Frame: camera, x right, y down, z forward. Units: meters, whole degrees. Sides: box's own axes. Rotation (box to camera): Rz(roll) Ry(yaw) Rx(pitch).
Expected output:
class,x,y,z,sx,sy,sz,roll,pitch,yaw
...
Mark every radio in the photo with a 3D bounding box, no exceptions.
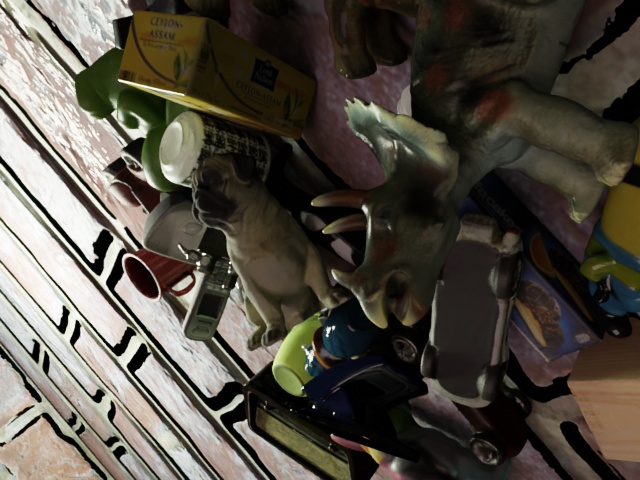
class,x,y,z,sx,sy,sz,roll,pitch,yaw
radio,-0.017,0.297,0.864,0.230,0.073,0.130,21,131,30

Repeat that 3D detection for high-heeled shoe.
class,x,y,z,sx,sy,sz,roll,pitch,yaw
high-heeled shoe,-0.001,-0.002,0.624,0.249,0.086,0.145,48,139,14

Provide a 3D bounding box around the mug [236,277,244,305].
class,x,y,z,sx,sy,sz,roll,pitch,yaw
mug,-0.053,0.058,0.699,0.081,0.109,0.107,41,151,38

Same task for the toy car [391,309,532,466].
class,x,y,z,sx,sy,sz,roll,pitch,yaw
toy car,0.152,0.150,0.590,0.202,0.089,0.053,50,143,1

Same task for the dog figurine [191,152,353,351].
class,x,y,z,sx,sy,sz,roll,pitch,yaw
dog figurine,-0.065,0.007,0.578,0.190,0.121,0.172,60,156,5

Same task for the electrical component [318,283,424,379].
class,x,y,z,sx,sy,sz,roll,pitch,yaw
electrical component,0.066,0.107,0.661,0.115,0.058,0.134,-15,107,45

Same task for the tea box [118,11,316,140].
class,x,y,z,sx,sy,sz,roll,pitch,yaw
tea box,-0.092,-0.154,0.522,0.098,0.169,0.068,20,98,29

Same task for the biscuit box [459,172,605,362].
class,x,y,z,sx,sy,sz,roll,pitch,yaw
biscuit box,0.172,0.011,0.491,0.202,0.063,0.059,48,138,3

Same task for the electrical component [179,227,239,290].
class,x,y,z,sx,sy,sz,roll,pitch,yaw
electrical component,-0.118,0.000,0.647,0.078,0.102,0.045,22,162,12

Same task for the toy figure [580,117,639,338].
class,x,y,z,sx,sy,sz,roll,pitch,yaw
toy figure,0.245,-0.010,0.397,0.089,0.082,0.180,27,136,23

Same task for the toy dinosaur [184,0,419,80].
class,x,y,z,sx,sy,sz,roll,pitch,yaw
toy dinosaur,-0.039,-0.279,0.443,0.472,0.105,0.198,28,127,12

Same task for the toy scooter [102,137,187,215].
class,x,y,z,sx,sy,sz,roll,pitch,yaw
toy scooter,-0.247,-0.072,0.787,0.135,0.075,0.184,54,155,-16

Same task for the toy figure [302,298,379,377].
class,x,y,z,sx,sy,sz,roll,pitch,yaw
toy figure,0.023,0.121,0.623,0.058,0.064,0.154,10,145,-14

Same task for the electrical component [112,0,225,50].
class,x,y,z,sx,sy,sz,roll,pitch,yaw
electrical component,-0.154,-0.228,0.567,0.048,0.119,0.074,28,132,25

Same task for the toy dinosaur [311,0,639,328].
class,x,y,z,sx,sy,sz,roll,pitch,yaw
toy dinosaur,0.122,-0.140,0.341,0.192,0.131,0.404,21,104,17

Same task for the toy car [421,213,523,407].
class,x,y,z,sx,sy,sz,roll,pitch,yaw
toy car,0.133,0.066,0.475,0.074,0.056,0.201,14,124,29

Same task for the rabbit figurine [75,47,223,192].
class,x,y,z,sx,sy,sz,roll,pitch,yaw
rabbit figurine,-0.187,-0.150,0.660,0.159,0.121,0.170,-20,90,26

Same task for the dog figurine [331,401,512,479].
class,x,y,z,sx,sy,sz,roll,pitch,yaw
dog figurine,0.112,0.296,0.677,0.219,0.191,0.108,21,140,10

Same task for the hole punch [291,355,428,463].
class,x,y,z,sx,sy,sz,roll,pitch,yaw
hole punch,0.050,0.181,0.596,0.116,0.092,0.142,-3,152,39

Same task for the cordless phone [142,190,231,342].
class,x,y,z,sx,sy,sz,roll,pitch,yaw
cordless phone,-0.172,0.037,0.712,0.089,0.146,0.184,12,84,47
